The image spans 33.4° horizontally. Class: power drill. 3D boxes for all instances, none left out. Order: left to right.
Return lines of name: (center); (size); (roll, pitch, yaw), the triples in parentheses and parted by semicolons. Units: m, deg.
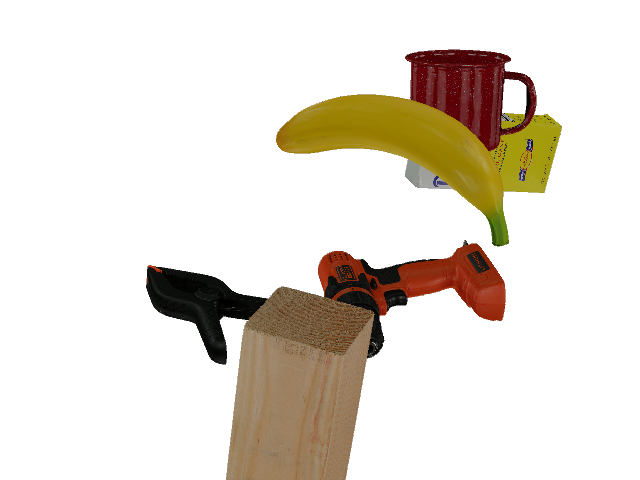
power drill: (0.098, 0.060, 1.144); (0.187, 0.057, 0.184); (-5, 29, -9)

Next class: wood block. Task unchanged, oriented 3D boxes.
wood block: (-0.022, 0.157, 0.928); (0.090, 0.206, 0.090); (15, 25, 14)

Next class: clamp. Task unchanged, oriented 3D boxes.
clamp: (-0.126, 0.076, 1.188); (0.210, 0.036, 0.164); (19, 22, 28)

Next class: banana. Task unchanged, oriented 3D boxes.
banana: (0.048, -0.063, 0.719); (0.198, 0.070, 0.037); (27, 15, 34)

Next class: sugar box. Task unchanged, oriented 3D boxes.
sugar box: (0.197, -0.108, 1.293); (0.176, 0.093, 0.048); (-1, 26, -20)

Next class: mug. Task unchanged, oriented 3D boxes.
mug: (0.133, -0.123, 0.951); (0.117, 0.081, 0.093); (4, 18, 12)
